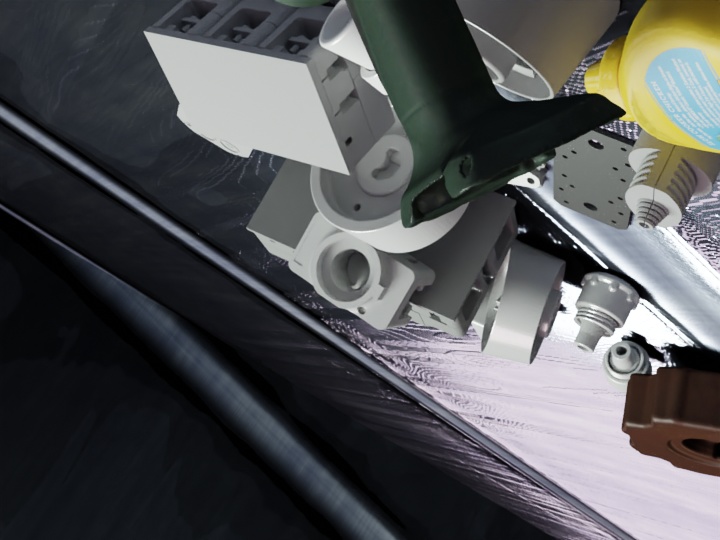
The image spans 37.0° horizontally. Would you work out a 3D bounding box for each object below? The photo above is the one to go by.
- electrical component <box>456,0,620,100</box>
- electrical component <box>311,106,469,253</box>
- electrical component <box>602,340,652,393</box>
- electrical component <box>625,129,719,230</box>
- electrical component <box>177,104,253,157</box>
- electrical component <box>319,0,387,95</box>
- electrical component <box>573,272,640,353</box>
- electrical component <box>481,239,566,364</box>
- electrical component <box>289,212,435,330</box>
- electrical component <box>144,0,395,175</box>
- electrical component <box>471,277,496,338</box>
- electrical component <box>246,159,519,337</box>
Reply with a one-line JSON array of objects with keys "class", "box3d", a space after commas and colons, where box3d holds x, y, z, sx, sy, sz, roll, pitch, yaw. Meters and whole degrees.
[{"class": "electrical component", "box3d": [0.071, -0.129, 0.529, 0.099, 0.064, 0.099, 32, 180, 0]}, {"class": "electrical component", "box3d": [0.027, -0.064, 0.735, 0.108, 0.108, 0.060, 19, 169, 38]}, {"class": "electrical component", "box3d": [0.243, 0.085, 0.983, 0.043, 0.043, 0.062, 22, 164, 29]}, {"class": "electrical component", "box3d": [0.158, -0.056, 0.534, 0.043, 0.081, 0.043, 27, 167, 7]}, {"class": "electrical component", "box3d": [-0.105, -0.132, 0.865, 0.080, 0.051, 0.080, 27, 167, 7]}, {"class": "electrical component", "box3d": [0.011, -0.133, 0.629, 0.055, 0.045, 0.045, 34, 166, -26]}, {"class": "electrical component", "box3d": [0.191, 0.036, 0.859, 0.048, 0.062, 0.048, 27, 167, 7]}, {"class": "electrical component", "box3d": [0.130, 0.027, 0.884, 0.064, 0.099, 0.099, 19, 165, 15]}, {"class": "electrical component", "box3d": [0.000, 0.000, 0.786, 0.089, 0.050, 0.056, 34, -167, 18]}, {"class": "electrical component", "box3d": [-0.057, -0.130, 0.715, 0.150, 0.061, 0.089, 19, 146, 37]}, {"class": "electrical component", "box3d": [0.118, 0.026, 0.970, 0.077, 0.065, 0.047, 23, 166, 27]}, {"class": "electrical component", "box3d": [0.020, -0.033, 0.861, 0.186, 0.105, 0.060, 24, 166, 20]}]
